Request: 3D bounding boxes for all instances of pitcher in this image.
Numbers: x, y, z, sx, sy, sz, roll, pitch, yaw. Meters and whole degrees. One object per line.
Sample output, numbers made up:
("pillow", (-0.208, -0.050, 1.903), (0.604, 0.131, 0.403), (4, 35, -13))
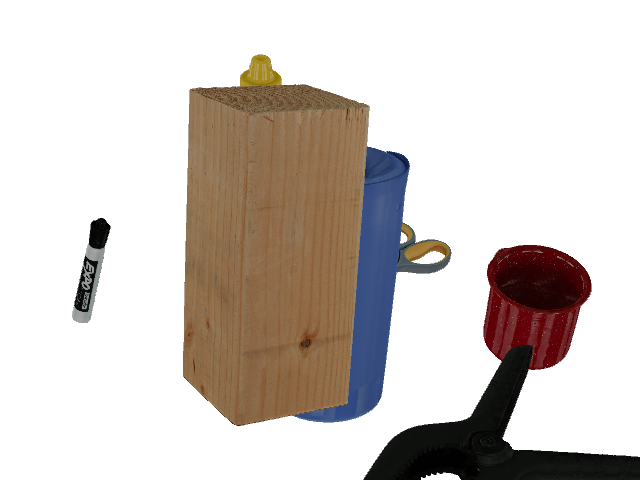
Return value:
("pitcher", (0.001, 0.040, 0.954), (0.149, 0.243, 0.145), (-4, 22, -13))

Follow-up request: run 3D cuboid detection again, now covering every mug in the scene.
("mug", (0.190, 0.057, 0.988), (0.093, 0.081, 0.117), (-13, 42, -18))

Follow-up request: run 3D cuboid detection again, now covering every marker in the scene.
("marker", (-0.223, 0.029, 1.037), (0.020, 0.121, 0.020), (14, 33, -9))

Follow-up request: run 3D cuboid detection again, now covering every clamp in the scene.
("clamp", (0.106, 0.137, 0.694), (0.209, 0.036, 0.165), (-14, 31, -19))

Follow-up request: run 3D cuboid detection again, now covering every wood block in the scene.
("wood block", (-0.033, 0.006, 0.713), (0.090, 0.206, 0.090), (-6, 20, -30))

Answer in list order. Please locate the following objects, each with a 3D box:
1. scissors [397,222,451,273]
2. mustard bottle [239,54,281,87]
("scissors", (0.060, 0.020, 1.197), (0.201, 0.016, 0.096), (-12, 42, -35))
("mustard bottle", (-0.062, -0.100, 1.093), (0.058, 0.192, 0.096), (19, 39, 21))
